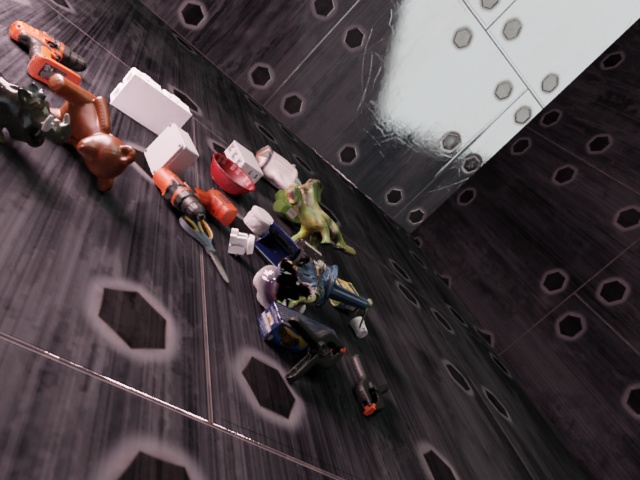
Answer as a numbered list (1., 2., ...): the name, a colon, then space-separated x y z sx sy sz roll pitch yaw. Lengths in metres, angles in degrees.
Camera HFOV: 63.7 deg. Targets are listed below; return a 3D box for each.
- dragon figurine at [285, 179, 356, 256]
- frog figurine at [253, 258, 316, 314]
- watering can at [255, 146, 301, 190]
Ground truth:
1. dragon figurine: 0.005 -0.085 1.683 0.408 0.121 0.246 18 65 -58
2. frog figurine: -0.091 0.116 1.161 0.137 0.124 0.158 34 -21 -11
3. watering can: -0.160 -0.276 2.004 0.222 0.103 0.354 39 16 -23
